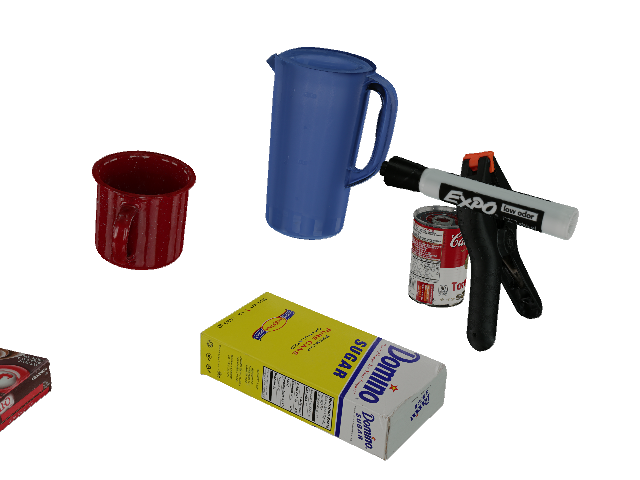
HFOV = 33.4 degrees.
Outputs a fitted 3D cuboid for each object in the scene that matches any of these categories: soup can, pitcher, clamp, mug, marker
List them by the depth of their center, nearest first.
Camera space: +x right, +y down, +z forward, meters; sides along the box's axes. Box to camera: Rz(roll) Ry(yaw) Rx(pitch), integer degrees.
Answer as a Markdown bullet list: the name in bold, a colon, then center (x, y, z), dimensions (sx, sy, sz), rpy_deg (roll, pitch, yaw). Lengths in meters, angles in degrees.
- **marker**: center (0.090, -0.027, 0.622), dimensions (0.121, 0.020, 0.020), rpy_deg (19, 8, 26)
- **clamp**: center (0.148, 0.011, 0.938), dimensions (0.039, 0.171, 0.120), rpy_deg (-11, 14, 31)
- **mug**: center (-0.165, -0.020, 0.968), dimensions (0.093, 0.081, 0.117), rpy_deg (10, 29, 1)
- **soup can**: center (0.137, 0.019, 1.236), dimensions (0.068, 0.102, 0.068), rpy_deg (2, 21, -1)
- **pitcher**: center (0.002, -0.126, 1.414), dimensions (0.144, 0.243, 0.149), rpy_deg (-1, 24, -21)

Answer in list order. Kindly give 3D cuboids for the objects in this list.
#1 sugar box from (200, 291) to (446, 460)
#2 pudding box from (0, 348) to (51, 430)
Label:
- **sugar box**: center (0.001, 0.100, 0.836), dimensions (0.176, 0.048, 0.093), rpy_deg (17, 29, 29)
- **pudding box**: center (-0.312, 0.130, 0.951), dimensions (0.114, 0.039, 0.089), rpy_deg (7, 23, 20)
